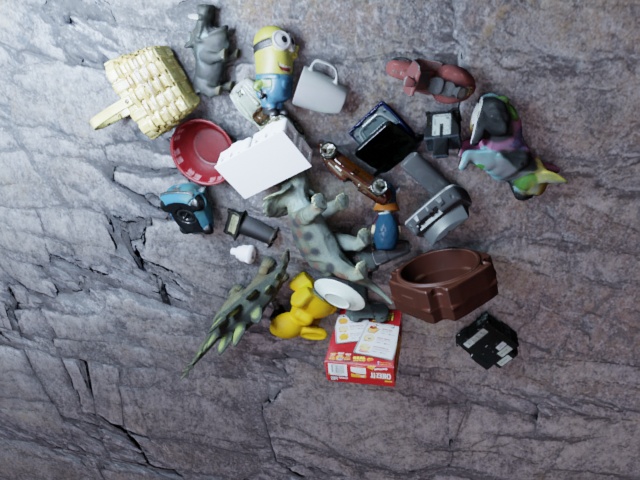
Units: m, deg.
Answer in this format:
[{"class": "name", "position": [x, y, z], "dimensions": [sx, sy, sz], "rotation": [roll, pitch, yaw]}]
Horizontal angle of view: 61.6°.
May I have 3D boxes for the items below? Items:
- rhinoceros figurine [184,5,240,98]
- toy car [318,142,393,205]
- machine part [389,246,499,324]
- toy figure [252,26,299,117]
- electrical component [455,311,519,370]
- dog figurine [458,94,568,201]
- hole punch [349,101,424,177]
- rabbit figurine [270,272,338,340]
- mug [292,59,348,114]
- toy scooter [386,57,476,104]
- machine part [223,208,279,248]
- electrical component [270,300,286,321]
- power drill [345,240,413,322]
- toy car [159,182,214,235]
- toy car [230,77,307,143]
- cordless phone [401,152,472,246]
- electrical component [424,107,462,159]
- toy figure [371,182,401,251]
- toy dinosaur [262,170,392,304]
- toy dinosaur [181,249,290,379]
[{"class": "rhinoceros figurine", "position": [-0.235, -0.401, 1.151], "dimensions": [0.112, 0.073, 0.190], "rotation": [19, 123, 17]}, {"class": "toy car", "position": [0.072, -0.143, 1.174], "dimensions": [0.202, 0.089, 0.053], "rotation": [36, 90, 9]}, {"class": "machine part", "position": [0.270, 0.092, 1.189], "dimensions": [0.201, 0.201, 0.087], "rotation": [-24, 108, -24]}, {"class": "toy figure", "position": [-0.099, -0.349, 1.115], "dimensions": [0.089, 0.082, 0.180], "rotation": [7, 103, 11]}, {"class": "electrical component", "position": [0.424, 0.256, 1.339], "dimensions": [0.134, 0.058, 0.115], "rotation": [38, 121, -8]}, {"class": "dog figurine", "position": [0.401, -0.180, 1.090], "dimensions": [0.219, 0.108, 0.191], "rotation": [17, 117, 0]}, {"class": "hole punch", "position": [0.135, -0.218, 1.154], "dimensions": [0.115, 0.092, 0.142], "rotation": [28, 123, -38]}, {"class": "rabbit figurine", "position": [-0.049, 0.190, 1.388], "dimensions": [0.173, 0.122, 0.162], "rotation": [-43, 124, 9]}, {"class": "mug", "position": [0.007, -0.319, 1.130], "dimensions": [0.107, 0.081, 0.109], "rotation": [20, 120, -9]}, {"class": "toy scooter", "position": [0.216, -0.309, 1.048], "dimensions": [0.184, 0.135, 0.075], "rotation": [17, 118, 4]}, {"class": "machine part", "position": [-0.174, -0.026, 1.350], "dimensions": [0.139, 0.039, 0.084], "rotation": [19, 112, 6]}, {"class": "electrical component", "position": [-0.112, 0.209, 1.441], "dimensions": [0.021, 0.063, 0.093], "rotation": [-13, 113, 23]}, {"class": "power drill", "position": [0.121, 0.100, 1.319], "dimensions": [0.232, 0.086, 0.207], "rotation": [-4, 120, 17]}, {"class": "toy car", "position": [-0.309, -0.086, 1.310], "dimensions": [0.109, 0.103, 0.161], "rotation": [-1, 142, 20]}, {"class": "toy car", "position": [-0.113, -0.269, 1.194], "dimensions": [0.073, 0.056, 0.201], "rotation": [-36, 104, 27]}, {"class": "cordless phone", "position": [0.227, -0.092, 1.181], "dimensions": [0.184, 0.089, 0.146], "rotation": [41, 120, -12]}, {"class": "electrical component", "position": [0.252, -0.209, 1.097], "dimensions": [0.075, 0.119, 0.047], "rotation": [-6, 154, 19]}, {"class": "toy figure", "position": [0.150, -0.054, 1.226], "dimensions": [0.064, 0.058, 0.154], "rotation": [3, 86, -30]}, {"class": "toy dinosaur", "position": [0.003, -0.001, 1.236], "dimensions": [0.192, 0.131, 0.404], "rotation": [-14, 107, 45]}, {"class": "toy dinosaur", "position": [-0.214, 0.191, 1.382], "dimensions": [0.105, 0.198, 0.471], "rotation": [38, 118, -4]}]
